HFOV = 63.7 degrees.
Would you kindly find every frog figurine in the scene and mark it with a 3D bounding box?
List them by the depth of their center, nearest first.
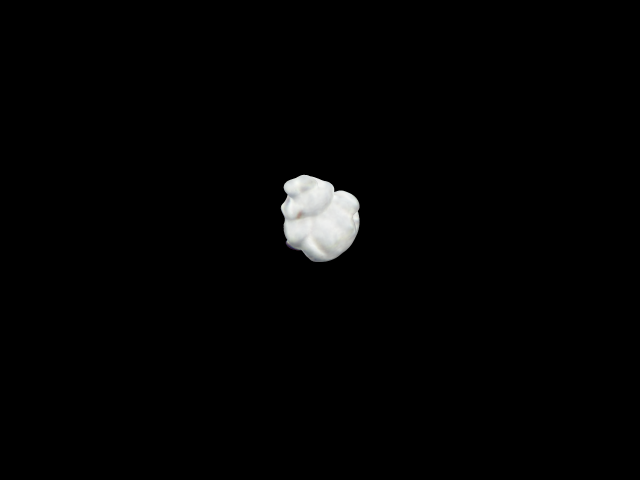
[{"bbox_3d":[0.003,-0.043,0.850,0.138,0.125,0.156,-21,-30,-13],"label":"frog figurine"}]
